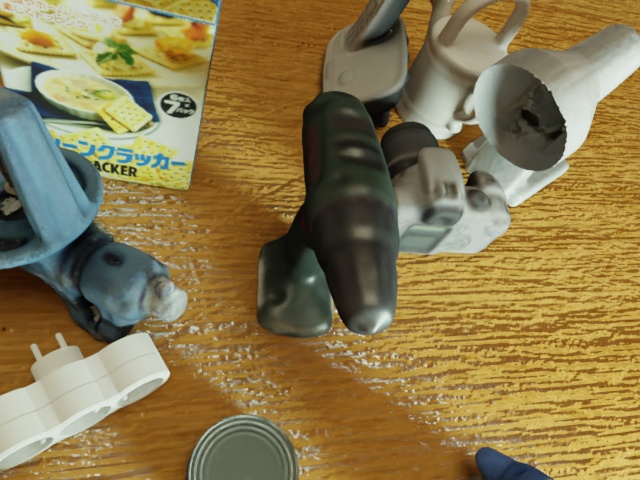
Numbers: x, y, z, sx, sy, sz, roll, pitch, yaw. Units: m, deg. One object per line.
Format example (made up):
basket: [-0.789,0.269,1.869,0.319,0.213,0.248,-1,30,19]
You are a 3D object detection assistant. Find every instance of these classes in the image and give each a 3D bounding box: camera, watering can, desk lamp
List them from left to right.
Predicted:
camera: [0.124,-0.064,0.623,0.143,0.100,0.136,3,60,-18]
watering can: [0.166,-0.224,0.677,0.101,0.194,0.172,-28,73,-31]
desk lamp: [0.248,-0.138,0.643,0.204,0.213,0.118,-30,73,-31]

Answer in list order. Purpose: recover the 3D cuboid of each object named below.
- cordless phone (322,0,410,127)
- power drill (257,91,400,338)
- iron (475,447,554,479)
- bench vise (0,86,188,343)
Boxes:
cordless phone: [0.070,-0.235,0.655,0.094,0.185,0.147,9,58,-14]
power drill: [0.004,0.002,0.476,0.076,0.208,0.229,7,59,-15]
iron: [0.222,0.273,0.433,0.258,0.141,0.119,40,56,7]
bench vise: [-0.185,-0.026,0.419,0.207,0.219,0.121,17,56,-9]
